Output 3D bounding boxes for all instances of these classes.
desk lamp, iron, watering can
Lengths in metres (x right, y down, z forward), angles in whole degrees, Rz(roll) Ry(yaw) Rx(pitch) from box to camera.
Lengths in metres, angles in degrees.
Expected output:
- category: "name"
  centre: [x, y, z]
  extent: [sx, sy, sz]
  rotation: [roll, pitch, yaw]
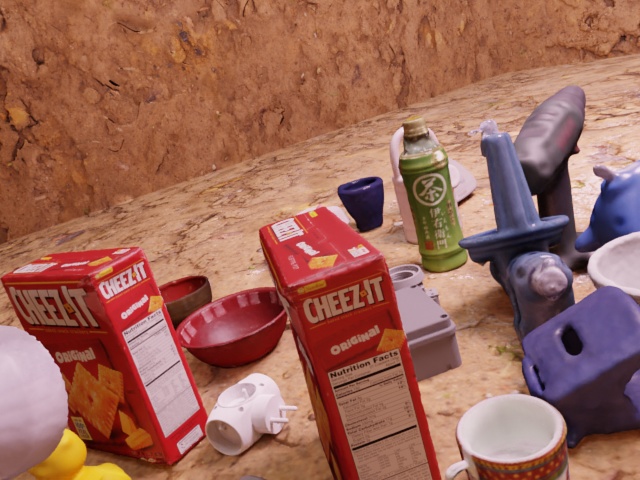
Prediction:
- category: "desk lamp"
  centre: [-0.266, 0.192, 0.406]
  extent: [0.117, 0.214, 0.203]
  rotation: [-11, 18, 19]
- category: "iron"
  centre: [0.430, -0.051, 0.658]
  extent: [0.258, 0.141, 0.118]
  rotation: [-17, 17, -3]
- category: "watering can"
  centre: [0.177, -0.100, 0.962]
  extent: [0.101, 0.194, 0.172]
  rotation: [-29, 21, -36]

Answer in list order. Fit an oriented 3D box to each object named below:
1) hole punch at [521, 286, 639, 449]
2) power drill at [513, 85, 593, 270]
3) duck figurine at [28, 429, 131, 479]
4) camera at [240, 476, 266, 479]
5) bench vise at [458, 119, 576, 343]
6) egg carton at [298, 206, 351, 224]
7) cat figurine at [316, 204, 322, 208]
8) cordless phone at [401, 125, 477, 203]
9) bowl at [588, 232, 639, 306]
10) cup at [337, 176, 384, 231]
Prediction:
- category: "hole punch"
  centre: [0.217, 0.098, 0.467]
  extent: [0.101, 0.091, 0.108]
  rotation: [-13, 17, 11]
- category: "power drill"
  centre: [0.307, -0.077, 0.740]
  extent: [0.075, 0.209, 0.230]
  rotation: [-2, 22, 40]
- category: "duck figurine"
  centre: [-0.226, 0.214, 0.523]
  extent: [0.104, 0.086, 0.078]
  rotation: [-7, 19, 28]
- category: "camera"
  centre: [-0.039, 0.210, 0.333]
  extent: [0.136, 0.101, 0.143]
  rotation: [-3, 21, 38]
- category: "bench vise"
  centre: [0.221, -0.017, 0.608]
  extent: [0.121, 0.220, 0.207]
  rotation: [-19, 17, -9]
- category: "egg carton"
  centre: [-0.016, -0.014, 1.086]
  extent: [0.107, 0.069, 0.151]
  rotation: [0, 23, 43]
- category: "cat figurine"
  centre: [0.008, 0.003, 0.923]
  extent: [0.067, 0.118, 0.127]
  rotation: [-21, 17, -14]
- category: "cordless phone"
  centre: [0.224, -0.155, 1.110]
  extent: [0.093, 0.185, 0.148]
  rotation: [1, 24, 45]
- category: "bowl"
  centre: [0.346, 0.047, 0.539]
  extent: [0.167, 0.075, 0.167]
  rotation: [-15, 17, 5]
- category: "cup"
  centre: [0.080, -0.068, 1.125]
  extent: [0.092, 0.095, 0.117]
  rotation: [-26, 19, -30]
